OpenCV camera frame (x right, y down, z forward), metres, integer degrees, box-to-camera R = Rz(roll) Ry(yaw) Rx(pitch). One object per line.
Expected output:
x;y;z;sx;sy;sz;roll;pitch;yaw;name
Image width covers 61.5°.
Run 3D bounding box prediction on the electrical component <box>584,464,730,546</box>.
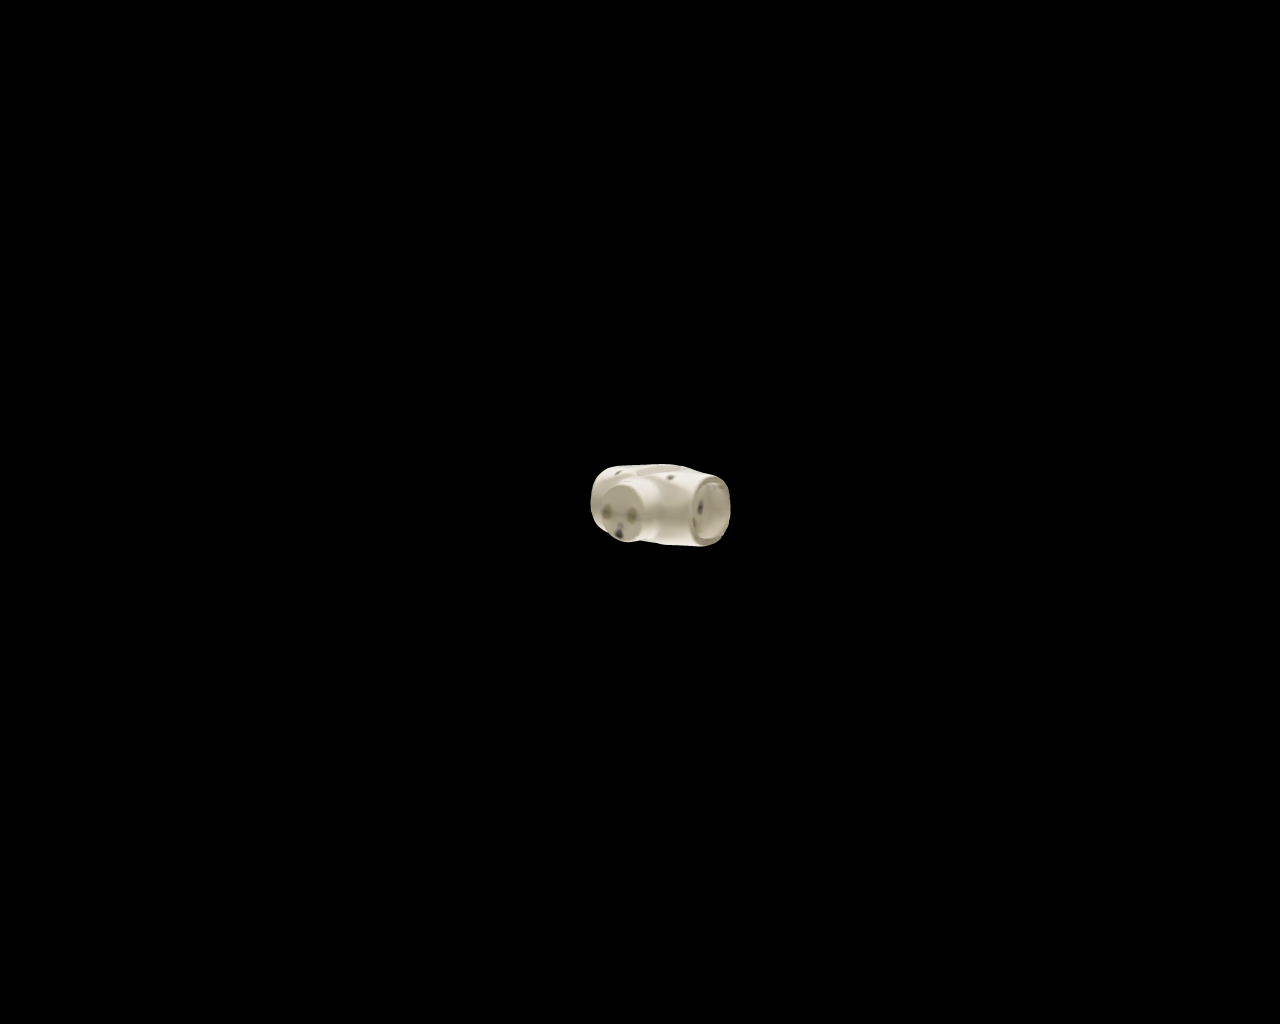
0.001;-0.003;0.650;0.077;0.043;0.079;8;13;39;electrical component
